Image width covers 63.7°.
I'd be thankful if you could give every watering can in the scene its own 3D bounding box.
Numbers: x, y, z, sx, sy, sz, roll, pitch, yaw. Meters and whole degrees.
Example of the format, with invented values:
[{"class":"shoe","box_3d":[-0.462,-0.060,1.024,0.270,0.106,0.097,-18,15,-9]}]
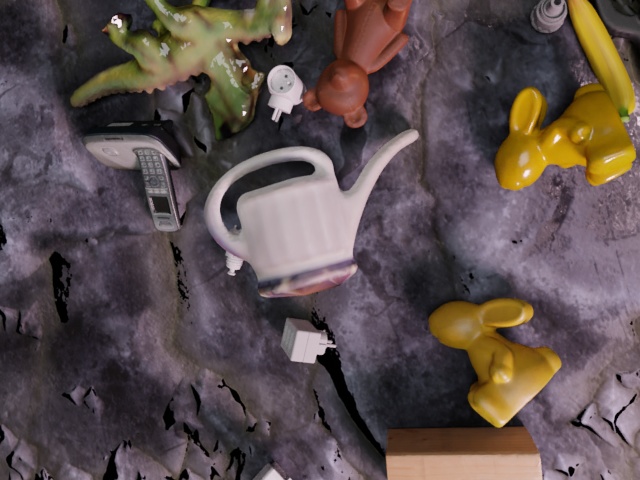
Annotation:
[{"class":"watering can","box_3d":[0.002,-0.039,0.778,0.348,0.104,0.225,-14,88,0]}]

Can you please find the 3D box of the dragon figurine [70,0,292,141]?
[{"class":"dragon figurine","box_3d":[-0.207,-0.267,0.821,0.405,0.123,0.243,-38,91,22]}]
